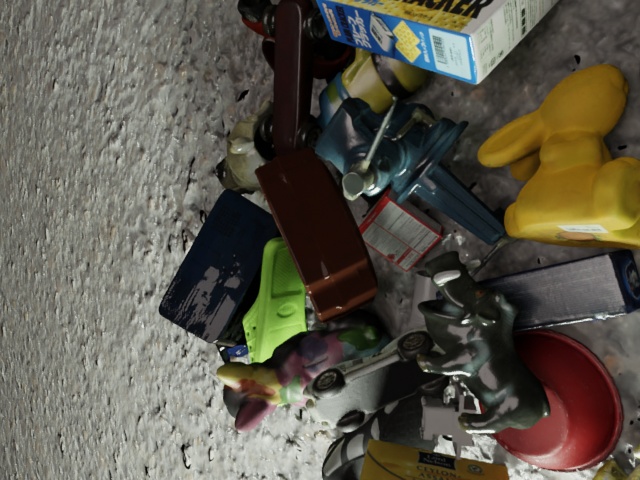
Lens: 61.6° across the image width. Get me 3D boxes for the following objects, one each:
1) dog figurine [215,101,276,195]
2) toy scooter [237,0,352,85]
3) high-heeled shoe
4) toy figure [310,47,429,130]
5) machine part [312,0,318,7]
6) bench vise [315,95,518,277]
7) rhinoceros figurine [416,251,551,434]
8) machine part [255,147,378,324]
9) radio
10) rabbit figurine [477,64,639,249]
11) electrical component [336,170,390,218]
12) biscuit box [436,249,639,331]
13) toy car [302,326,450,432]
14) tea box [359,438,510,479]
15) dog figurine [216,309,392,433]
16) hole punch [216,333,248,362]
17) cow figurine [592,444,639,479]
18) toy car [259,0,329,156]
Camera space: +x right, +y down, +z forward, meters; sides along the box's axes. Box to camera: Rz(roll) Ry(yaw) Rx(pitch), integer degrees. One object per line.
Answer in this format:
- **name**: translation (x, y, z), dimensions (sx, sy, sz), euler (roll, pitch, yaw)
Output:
- **dog figurine**: translation (-0.120, -0.117, 0.827), dimensions (0.191, 0.172, 0.121), euler (-16, 72, 37)
- **toy scooter**: translation (-0.032, -0.273, 0.772), dimensions (0.184, 0.135, 0.075), euler (31, 75, 19)
- **high-heeled shoe**: translation (0.084, 0.263, 0.753), dimensions (0.248, 0.086, 0.145), euler (-57, 15, 6)
- **toy figure**: translation (0.061, -0.192, 0.700), dimensions (0.089, 0.082, 0.180), euler (47, 120, -2)
- **machine part**: translation (-0.009, -0.367, 0.783), dimensions (0.139, 0.039, 0.084), euler (53, 122, 29)
- **bench vise**: translation (0.121, -0.069, 0.591), dimensions (0.240, 0.223, 0.129), euler (40, 117, 3)
- **rhinoceros figurine**: translation (0.160, 0.104, 0.553), dimensions (0.112, 0.073, 0.190), euler (-40, 70, 41)
- **machine part**: translation (-0.001, -0.002, 0.687), dimensions (0.087, 0.201, 0.201), euler (-22, 76, -3)
- **radio**: translation (-0.145, 0.047, 0.858), dimensions (0.131, 0.073, 0.229), euler (27, 88, 24)
- **rabbit figurine**: translation (0.249, -0.082, 0.527), dimensions (0.162, 0.122, 0.173), euler (2, 81, 53)
- **electrical component**: translation (0.062, -0.074, 0.704), dimensions (0.045, 0.102, 0.078), euler (-14, 62, 34)
- **biscuit box**: translation (0.228, 0.062, 0.576), dimensions (0.203, 0.059, 0.062), euler (-20, 80, 44)
- **toy car**: translation (0.075, 0.170, 0.661), dimensions (0.202, 0.056, 0.073), euler (-26, 110, 9)
- **tea box**: translation (0.130, 0.297, 0.618), dimensions (0.170, 0.098, 0.068), euler (6, 102, 10)
- **dog figurine**: translation (-0.028, 0.177, 0.727), dimensions (0.191, 0.219, 0.108), euler (-34, 74, 41)
- **hole punch**: translation (-0.155, 0.146, 0.952), dimensions (0.142, 0.092, 0.115), euler (59, 159, 19)
- **cow figurine**: translation (0.311, 0.254, 0.512), dimensions (0.098, 0.068, 0.167), euler (41, 122, 27)
- **toy car**: translation (-0.032, -0.203, 0.688), dimensions (0.089, 0.053, 0.201), euler (18, 117, 34)
